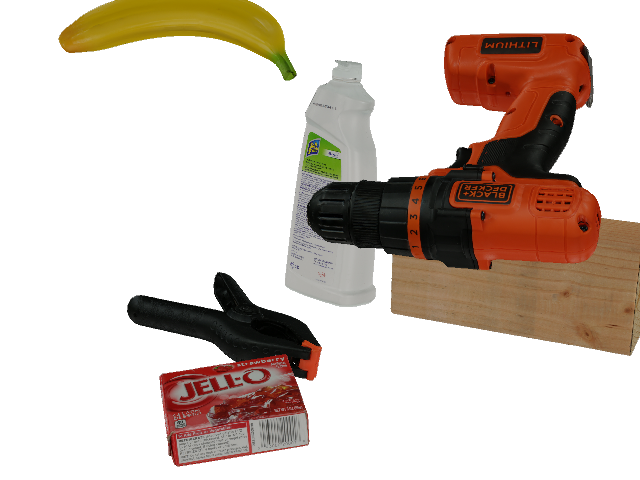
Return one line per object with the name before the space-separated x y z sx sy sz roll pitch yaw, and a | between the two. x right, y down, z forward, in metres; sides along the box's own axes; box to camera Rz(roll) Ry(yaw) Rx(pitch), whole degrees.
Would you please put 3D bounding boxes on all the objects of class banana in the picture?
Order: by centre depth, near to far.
banana | -0.115 -0.178 0.889 0.198 0.069 0.037 6 -34 0

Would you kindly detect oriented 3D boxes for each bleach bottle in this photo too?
bleach bottle | 0.022 -0.063 1.136 0.103 0.251 0.067 17 16 37

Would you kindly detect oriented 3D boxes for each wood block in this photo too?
wood block | 0.173 0.025 0.915 0.206 0.090 0.090 9 19 24

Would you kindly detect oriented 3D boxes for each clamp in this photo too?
clamp | -0.065 0.069 0.909 0.172 0.039 0.120 21 28 24

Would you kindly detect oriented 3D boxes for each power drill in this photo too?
power drill | 0.098 -0.060 0.703 0.185 0.187 0.057 5 -41 20

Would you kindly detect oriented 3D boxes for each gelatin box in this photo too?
gelatin box | -0.057 0.109 0.694 0.089 0.030 0.073 -7 24 -9
